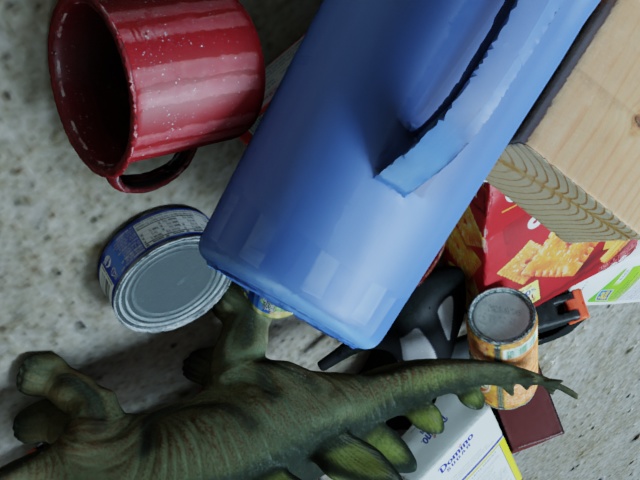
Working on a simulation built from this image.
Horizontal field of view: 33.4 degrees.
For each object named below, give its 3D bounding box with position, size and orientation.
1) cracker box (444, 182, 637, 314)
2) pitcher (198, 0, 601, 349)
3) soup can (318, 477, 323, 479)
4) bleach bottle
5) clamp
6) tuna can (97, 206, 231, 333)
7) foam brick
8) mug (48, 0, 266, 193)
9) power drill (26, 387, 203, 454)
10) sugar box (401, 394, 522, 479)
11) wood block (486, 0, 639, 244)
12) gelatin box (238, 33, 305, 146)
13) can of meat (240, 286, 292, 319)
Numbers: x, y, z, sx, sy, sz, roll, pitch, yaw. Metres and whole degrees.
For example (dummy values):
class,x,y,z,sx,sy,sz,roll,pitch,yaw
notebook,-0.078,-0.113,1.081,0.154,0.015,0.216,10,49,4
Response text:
class,x,y,z,sx,sy,sz,roll,pitch,yaw
cracker box,0.180,-0.039,0.833,0.164,0.072,0.214,-27,144,-14
pitcher,0.043,-0.069,0.548,0.243,0.145,0.149,-60,154,-5
soup can,-0.039,0.237,0.905,0.102,0.069,0.068,-32,145,-11
bleach bottle,0.288,0.016,1.000,0.250,0.068,0.103,-4,137,-35
clamp,0.162,0.089,0.963,0.120,0.039,0.172,-7,157,-38
tuna can,-0.101,0.019,0.697,0.086,0.034,0.086,-23,143,-19
foam brick,0.185,0.151,0.979,0.051,0.078,0.053,-18,166,0
mug,-0.083,-0.075,0.551,0.081,0.093,0.117,-17,132,-34
power drill,-0.112,0.197,0.781,0.187,0.184,0.057,-11,138,-17
sugar box,0.119,0.198,0.930,0.093,0.048,0.176,-43,143,-10
wood block,0.185,-0.109,0.623,0.090,0.090,0.206,36,80,-12
gelatin box,-0.008,-0.085,0.659,0.089,0.030,0.073,-41,144,7
can of meat,-0.005,0.001,0.738,0.102,0.057,0.084,-17,144,-25
